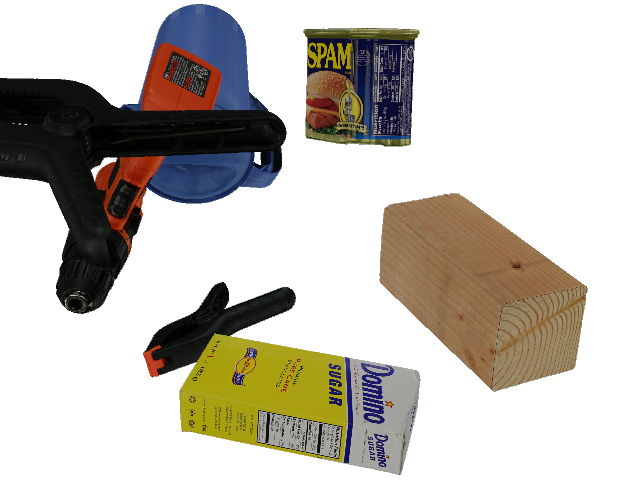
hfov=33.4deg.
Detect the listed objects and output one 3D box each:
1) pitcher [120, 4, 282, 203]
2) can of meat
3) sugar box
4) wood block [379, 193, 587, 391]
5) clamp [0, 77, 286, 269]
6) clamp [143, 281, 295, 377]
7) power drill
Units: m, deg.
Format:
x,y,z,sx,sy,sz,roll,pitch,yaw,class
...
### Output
x,y,z,sx,sy,sz,roll,pitch,yaw,class
-0.130,-0.159,1.199,0.145,0.149,0.243,-13,39,8,pitcher
0.028,-0.116,0.801,0.057,0.084,0.102,-4,11,-28,can of meat
-0.014,0.125,0.841,0.176,0.048,0.093,7,27,10,sugar box
0.144,0.040,0.999,0.090,0.090,0.206,-11,30,-23,wood block
-0.137,-0.062,0.639,0.210,0.036,0.164,25,41,31,clamp
-0.107,0.088,1.107,0.120,0.039,0.171,-9,22,38,clamp
-0.150,-0.051,0.852,0.057,0.188,0.184,26,32,-17,power drill
